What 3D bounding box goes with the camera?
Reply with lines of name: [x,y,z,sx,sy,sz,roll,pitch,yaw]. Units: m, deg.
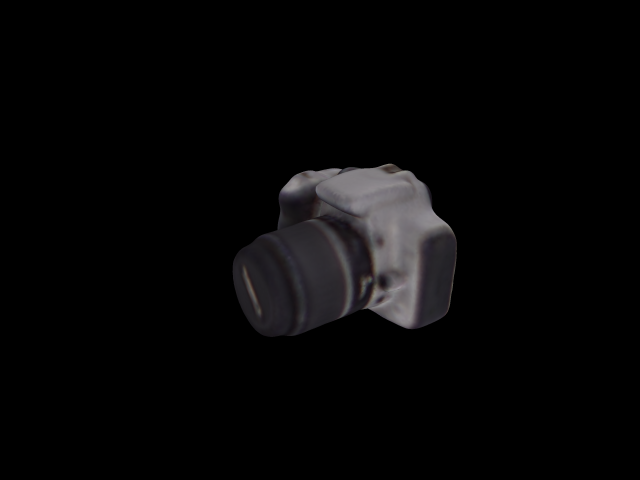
camera: [0.004,0.001,0.400,0.137,0.101,0.142,-18,32,-31]
